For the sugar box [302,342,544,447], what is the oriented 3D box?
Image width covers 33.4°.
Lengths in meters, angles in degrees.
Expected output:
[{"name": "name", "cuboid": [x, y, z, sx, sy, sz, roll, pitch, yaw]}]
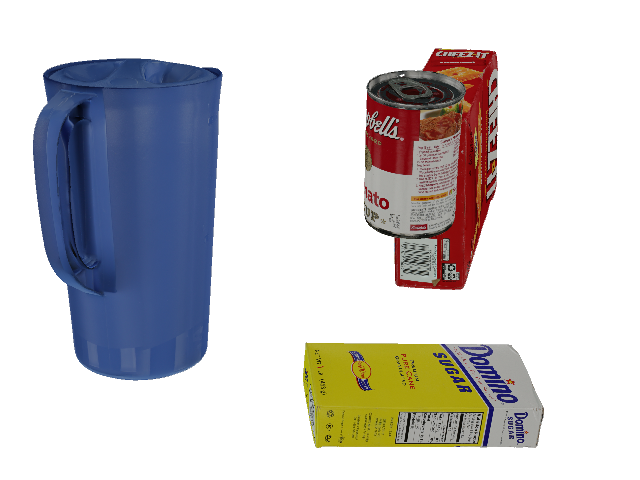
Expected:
[{"name": "sugar box", "cuboid": [0.078, 0.121, 0.844, 0.176, 0.048, 0.093, -1, 28, -6]}]

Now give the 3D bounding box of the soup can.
[{"name": "soup can", "cuboid": [0.065, -0.061, 0.753, 0.068, 0.102, 0.068, 0, 29, 0]}]

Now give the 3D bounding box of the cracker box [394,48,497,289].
[{"name": "cracker box", "cuboid": [0.123, -0.074, 1.008, 0.072, 0.164, 0.213, 5, 27, 15]}]

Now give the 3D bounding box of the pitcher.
[{"name": "pitcher", "cuboid": [-0.149, -0.016, 0.830, 0.149, 0.243, 0.145, -5, 19, -19]}]
